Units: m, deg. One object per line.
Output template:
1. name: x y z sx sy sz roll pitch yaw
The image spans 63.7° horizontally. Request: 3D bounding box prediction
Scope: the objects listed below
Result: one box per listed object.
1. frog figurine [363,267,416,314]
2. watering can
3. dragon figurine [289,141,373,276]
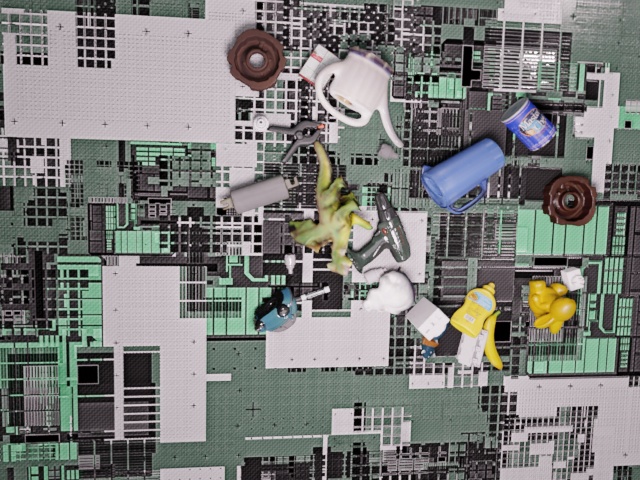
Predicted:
1. frog figurine: 0.213 0.172 1.618 0.160 0.124 0.135 -21 118 -15
2. watering can: 0.151 -0.441 1.568 0.345 0.105 0.224 26 92 -21
3. dragon figurine: 0.005 -0.079 1.569 0.241 0.121 0.416 -34 71 11
